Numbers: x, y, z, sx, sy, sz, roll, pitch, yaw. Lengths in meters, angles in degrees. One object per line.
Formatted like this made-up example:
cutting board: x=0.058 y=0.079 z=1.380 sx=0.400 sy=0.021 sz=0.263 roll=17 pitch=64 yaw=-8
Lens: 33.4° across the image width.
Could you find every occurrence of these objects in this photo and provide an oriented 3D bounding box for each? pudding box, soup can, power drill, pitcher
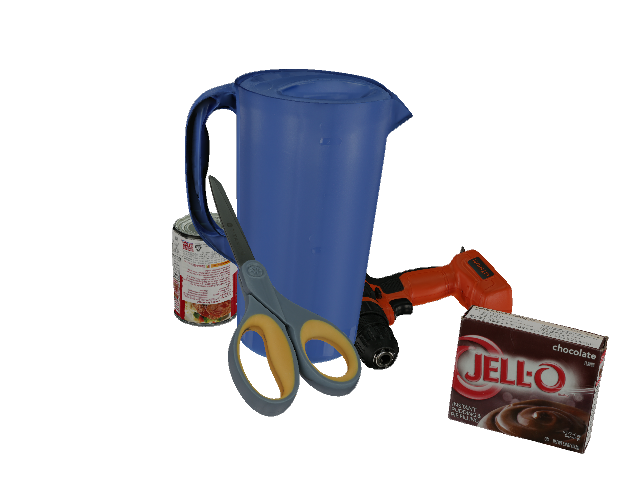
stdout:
pudding box: x=0.162 y=0.108 z=0.840 sx=0.114 sy=0.090 sz=0.039 roll=11 pitch=21 yaw=18
soup can: x=-0.120 y=0.029 z=1.115 sx=0.068 sy=0.102 sz=0.068 roll=2 pitch=23 yaw=-1
power drill: x=0.101 y=0.067 z=1.118 sx=0.187 sy=0.057 sz=0.184 roll=-6 pitch=28 yaw=-15
pitcher: x=-0.024 y=-0.022 z=0.920 sx=0.149 sy=0.243 sz=0.144 roll=20 pitch=25 yaw=36

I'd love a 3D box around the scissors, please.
scissors: x=-0.026 y=0.033 z=0.719 sx=0.096 sy=0.202 sz=0.016 roll=9 pitch=-46 yaw=-17
